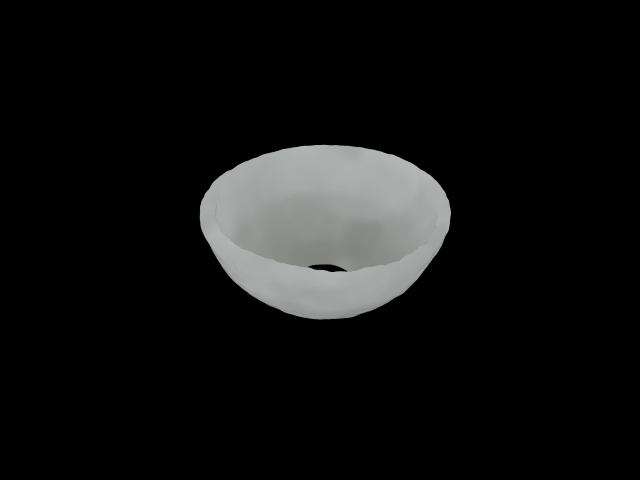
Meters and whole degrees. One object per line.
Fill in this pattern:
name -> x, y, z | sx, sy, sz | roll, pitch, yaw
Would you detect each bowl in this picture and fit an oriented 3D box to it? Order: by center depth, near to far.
bowl -> 0.004, 0.001, 0.400 | 0.167, 0.075, 0.167 | 0, 36, 0
